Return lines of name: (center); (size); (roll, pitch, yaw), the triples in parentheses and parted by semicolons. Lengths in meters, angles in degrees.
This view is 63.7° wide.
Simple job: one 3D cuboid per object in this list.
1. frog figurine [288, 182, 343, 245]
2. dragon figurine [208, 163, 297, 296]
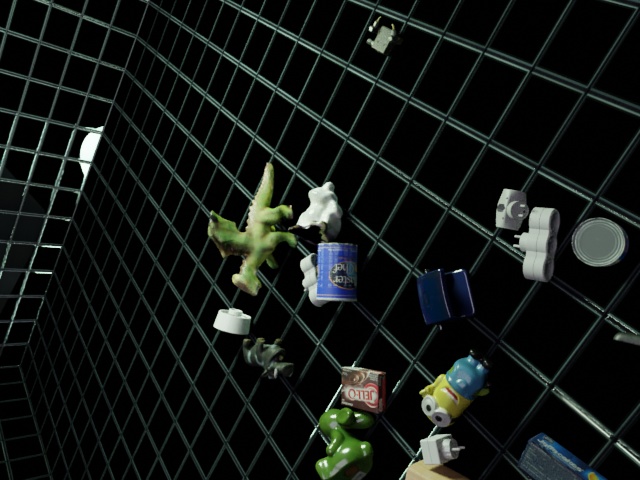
frog figurine: (0.004, -0.069, 1.376); (0.135, 0.121, 0.163); (-30, 28, 46)
dragon figurine: (-0.202, -0.041, 1.459); (0.120, 0.243, 0.416); (-29, 66, 44)
